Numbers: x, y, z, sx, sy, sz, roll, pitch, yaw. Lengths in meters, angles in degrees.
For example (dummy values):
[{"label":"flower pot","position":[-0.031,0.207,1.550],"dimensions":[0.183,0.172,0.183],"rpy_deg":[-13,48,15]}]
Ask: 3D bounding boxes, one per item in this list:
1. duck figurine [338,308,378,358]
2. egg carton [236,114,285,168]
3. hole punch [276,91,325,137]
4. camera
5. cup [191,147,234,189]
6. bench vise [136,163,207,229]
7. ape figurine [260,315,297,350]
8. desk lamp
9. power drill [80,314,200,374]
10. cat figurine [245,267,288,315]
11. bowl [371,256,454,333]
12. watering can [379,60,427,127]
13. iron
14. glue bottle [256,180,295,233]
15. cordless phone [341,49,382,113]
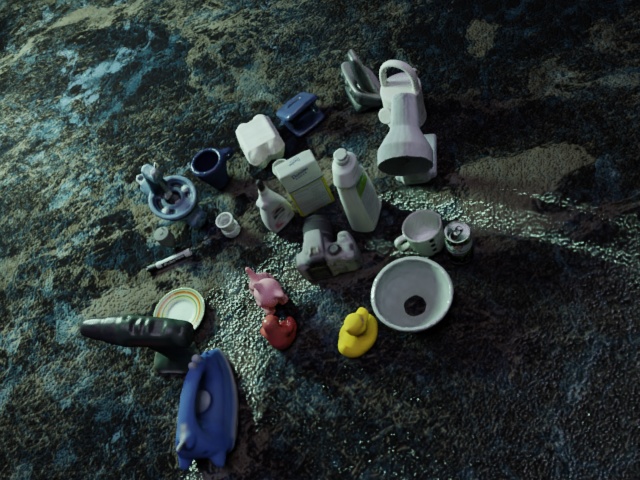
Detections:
[{"label":"duck figurine","position":[0.071,0.186,1.173],"dimensions":[0.077,0.086,0.105],"rpy_deg":[26,71,29]},{"label":"egg carton","position":[-0.159,-0.263,1.518],"dimensions":[0.107,0.069,0.150],"rpy_deg":[-30,56,-1]},{"label":"hole punch","position":[-0.060,-0.346,1.522],"dimensions":[0.109,0.091,0.100],"rpy_deg":[-41,57,-8]},{"label":"camera","position":[0.012,0.005,1.289],"dimensions":[0.143,0.101,0.136],"rpy_deg":[-13,58,10]},{"label":"cup","position":[-0.265,-0.186,1.491],"dimensions":[0.118,0.095,0.091],"rpy_deg":[-33,56,-3]},{"label":"bench vise","position":[-0.403,-0.120,1.421],"dimensions":[0.206,0.220,0.121],"rpy_deg":[10,64,23]},{"label":"ape figurine","position":[-0.094,0.189,1.220],"dimensions":[0.077,0.092,0.076],"rpy_deg":[-5,60,15]},{"label":"desk lamp","position":[0.199,-0.212,1.289],"dimensions":[0.117,0.214,0.203],"rpy_deg":[-3,60,16]},{"label":"power drill","position":[-0.358,0.218,1.217],"dimensions":[0.229,0.209,0.075],"rpy_deg":[-5,60,15]},{"label":"cat figurine","position":[-0.123,0.107,1.261],"dimensions":[0.067,0.118,0.127],"rpy_deg":[-39,57,-7]},{"label":"bowl","position":[0.193,0.122,1.179],"dimensions":[0.167,0.075,0.167],"rpy_deg":[-8,59,13]},{"label":"watering can","position":[0.196,-0.350,1.382],"dimensions":[0.100,0.194,0.173],"rpy_deg":[-4,60,16]},{"label":"iron","position":[-0.243,0.322,1.160],"dimensions":[0.118,0.142,0.258],"rpy_deg":[-10,58,12]},{"label":"glue bottle","position":[-0.116,-0.087,1.339],"dimensions":[0.037,0.173,0.078],"rpy_deg":[33,75,30]},{"label":"cordless phone","position":[0.099,-0.435,1.467],"dimensions":[0.094,0.185,0.147],"rpy_deg":[-27,56,1]}]
